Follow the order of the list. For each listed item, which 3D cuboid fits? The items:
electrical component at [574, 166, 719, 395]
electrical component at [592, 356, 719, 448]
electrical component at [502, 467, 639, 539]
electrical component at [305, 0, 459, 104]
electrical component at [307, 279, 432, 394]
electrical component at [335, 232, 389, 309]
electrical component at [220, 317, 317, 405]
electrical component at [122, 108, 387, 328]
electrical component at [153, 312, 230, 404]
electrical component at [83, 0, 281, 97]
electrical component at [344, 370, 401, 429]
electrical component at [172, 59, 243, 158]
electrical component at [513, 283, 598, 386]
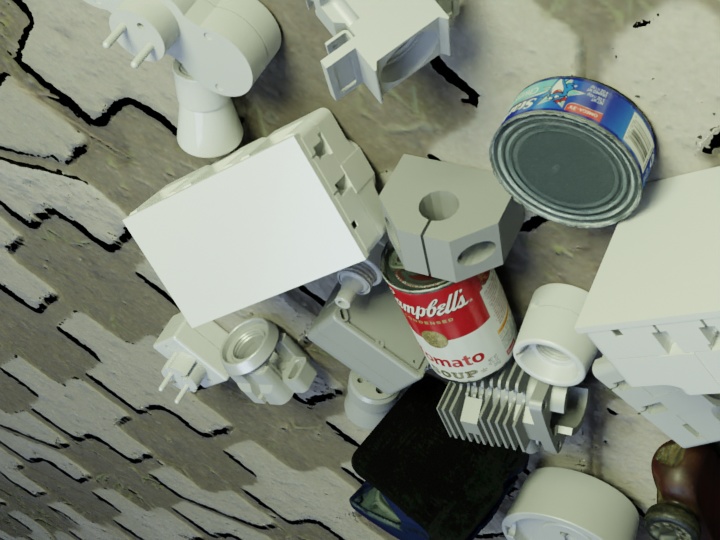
[{"bbox_3d":[0.213,-0.002,0.528,0.186,0.105,0.060,-12,130,48],"label":"electrical component"},{"bbox_3d":[0.205,0.066,0.684,0.089,0.050,0.056,38,148,-13],"label":"electrical component"},{"bbox_3d":[0.180,0.207,0.897,0.108,0.060,0.108,21,148,14],"label":"electrical component"},{"bbox_3d":[0.009,-0.128,0.548,0.063,0.081,0.042,53,176,16],"label":"electrical component"},{"bbox_3d":[0.018,0.047,0.800,0.096,0.061,0.061,36,148,-10],"label":"electrical component"},{"bbox_3d":[0.000,0.000,0.748,0.035,0.061,0.035,20,147,13],"label":"electrical component"},{"bbox_3d":[-0.085,0.078,0.935,0.078,0.058,0.057,-2,139,42],"label":"electrical component"},{"bbox_3d":[-0.066,-0.034,0.709,0.150,0.061,0.089,-21,107,31],"label":"electrical component"},{"bbox_3d":[-0.156,0.086,0.984,0.066,0.076,0.047,42,147,-18],"label":"electrical component"},{"bbox_3d":[-0.121,-0.147,0.626,0.138,0.073,0.052,35,148,-8],"label":"electrical component"},{"bbox_3d":[0.011,0.102,0.901,0.045,0.045,0.055,24,148,10],"label":"electrical component"},{"bbox_3d":[-0.100,-0.110,0.694,0.044,0.044,0.065,20,143,16],"label":"electrical component"},{"bbox_3d":[0.133,0.044,0.716,0.055,0.047,0.055,21,148,14],"label":"electrical component"}]
